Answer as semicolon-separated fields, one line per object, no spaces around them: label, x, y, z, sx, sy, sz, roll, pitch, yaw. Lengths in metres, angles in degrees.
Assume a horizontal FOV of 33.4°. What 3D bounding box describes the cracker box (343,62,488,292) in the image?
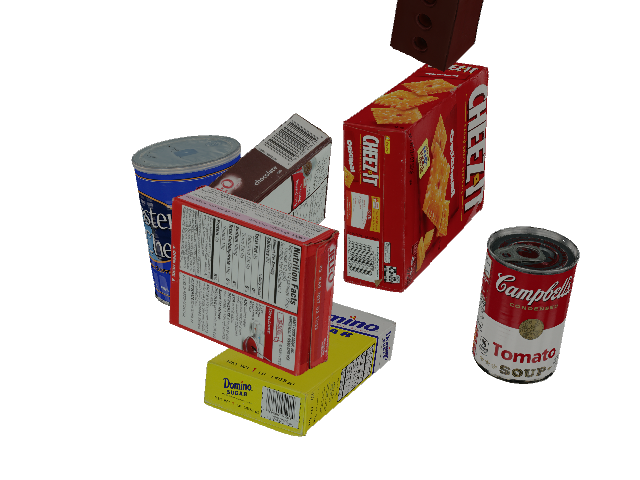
cracker box;0.098;-0.068;1.043;0.072;0.164;0.213;12;29;26

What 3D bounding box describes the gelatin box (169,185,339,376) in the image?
gelatin box;-0.035;0.019;0.543;0.089;0.073;0.030;18;27;30

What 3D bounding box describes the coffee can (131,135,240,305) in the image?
coffee can;-0.119;-0.020;1.023;0.103;0.140;0.103;-5;21;2

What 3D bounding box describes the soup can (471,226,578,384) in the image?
soup can;0.155;0.049;0.815;0.068;0.102;0.068;3;29;-2

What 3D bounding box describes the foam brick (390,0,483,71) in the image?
foam brick;0.092;-0.181;0.824;0.053;0.078;0.051;29;53;19

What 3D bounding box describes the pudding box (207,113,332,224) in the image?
pudding box;-0.041;-0.021;0.749;0.039;0.090;0.113;35;57;22

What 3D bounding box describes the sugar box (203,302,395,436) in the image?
sugar box;-0.013;0.101;0.907;0.093;0.048;0.176;16;24;23
